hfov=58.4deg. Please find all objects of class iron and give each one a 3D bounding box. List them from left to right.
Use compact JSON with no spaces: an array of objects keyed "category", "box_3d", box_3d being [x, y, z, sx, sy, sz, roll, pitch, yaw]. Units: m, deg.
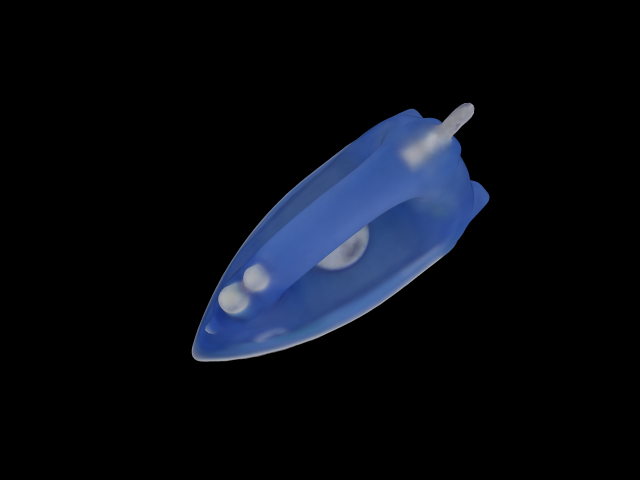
[{"category":"iron","box_3d":[0.004,0.001,0.400,0.258,0.141,0.118,-38,80,-7]}]
